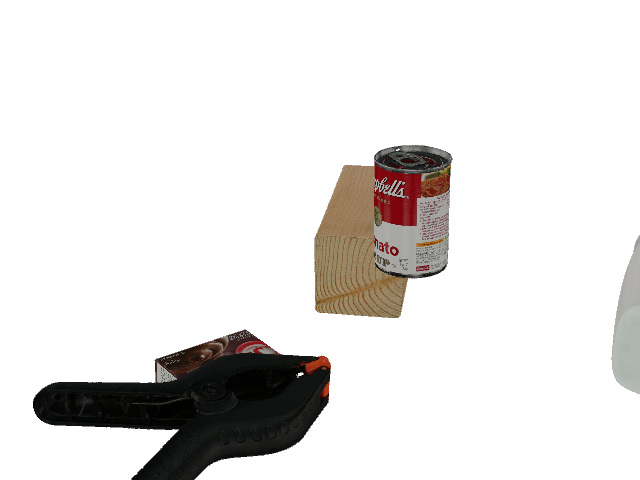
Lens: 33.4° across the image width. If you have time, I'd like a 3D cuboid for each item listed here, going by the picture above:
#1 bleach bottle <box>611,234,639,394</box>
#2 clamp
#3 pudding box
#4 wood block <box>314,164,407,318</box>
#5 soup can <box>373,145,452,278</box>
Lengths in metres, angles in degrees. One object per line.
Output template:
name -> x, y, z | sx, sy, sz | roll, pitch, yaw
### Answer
bleach bottle -> 0.265, 0.035, 0.747 | 0.103, 0.068, 0.250 | 10, 20, 18
clamp -> -0.063, 0.104, 0.593 | 0.171, 0.039, 0.120 | -11, 37, -22
pudding box -> -0.091, 0.134, 1.042 | 0.113, 0.039, 0.090 | -18, 31, -35
wood block -> 0.054, -0.005, 1.161 | 0.091, 0.090, 0.206 | 4, 25, 8
soup can -> 0.081, -0.026, 0.944 | 0.068, 0.102, 0.068 | -1, 23, 0
